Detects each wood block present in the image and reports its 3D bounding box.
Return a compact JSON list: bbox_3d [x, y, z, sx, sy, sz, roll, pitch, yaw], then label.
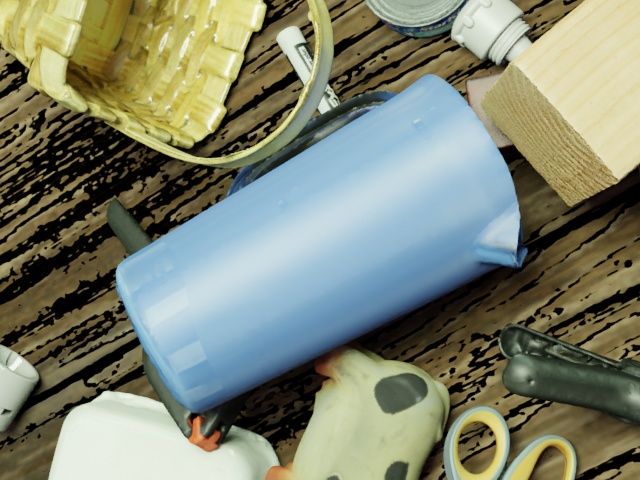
[{"bbox_3d":[0.208,-0.124,0.637,0.206,0.091,0.090,-40,86,-8],"label":"wood block"}]

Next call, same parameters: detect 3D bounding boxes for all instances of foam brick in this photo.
[{"bbox_3d":[0.142,-0.086,0.714,0.078,0.053,0.051,-12,81,17],"label":"foam brick"}]

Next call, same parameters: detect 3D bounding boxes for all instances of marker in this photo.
[{"bbox_3d":[0.004,-0.102,0.778,0.020,0.020,0.121,-32,76,13],"label":"marker"}]

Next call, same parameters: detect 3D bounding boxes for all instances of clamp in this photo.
[{"bbox_3d":[0.188,0.091,0.669,0.171,0.120,0.039,17,103,-2],"label":"clamp"},{"bbox_3d":[-0.090,0.045,0.763,0.165,0.036,0.210,-4,65,21],"label":"clamp"}]

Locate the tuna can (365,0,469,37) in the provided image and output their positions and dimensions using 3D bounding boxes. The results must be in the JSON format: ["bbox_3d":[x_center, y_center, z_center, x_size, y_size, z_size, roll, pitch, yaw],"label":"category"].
[{"bbox_3d":[0.072,-0.188,0.757,0.086,0.033,0.086,-2,84,18],"label":"tuna can"}]

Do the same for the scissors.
[{"bbox_3d":[0.083,0.188,0.674,0.096,0.016,0.201,45,71,5],"label":"scissors"}]

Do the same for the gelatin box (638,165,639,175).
[{"bbox_3d":[0.252,-0.043,0.684,0.089,0.030,0.073,-10,82,17],"label":"gelatin box"}]

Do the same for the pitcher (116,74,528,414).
[{"bbox_3d":[-0.004,0.001,0.682,0.242,0.149,0.145,-28,93,-5],"label":"pitcher"}]
